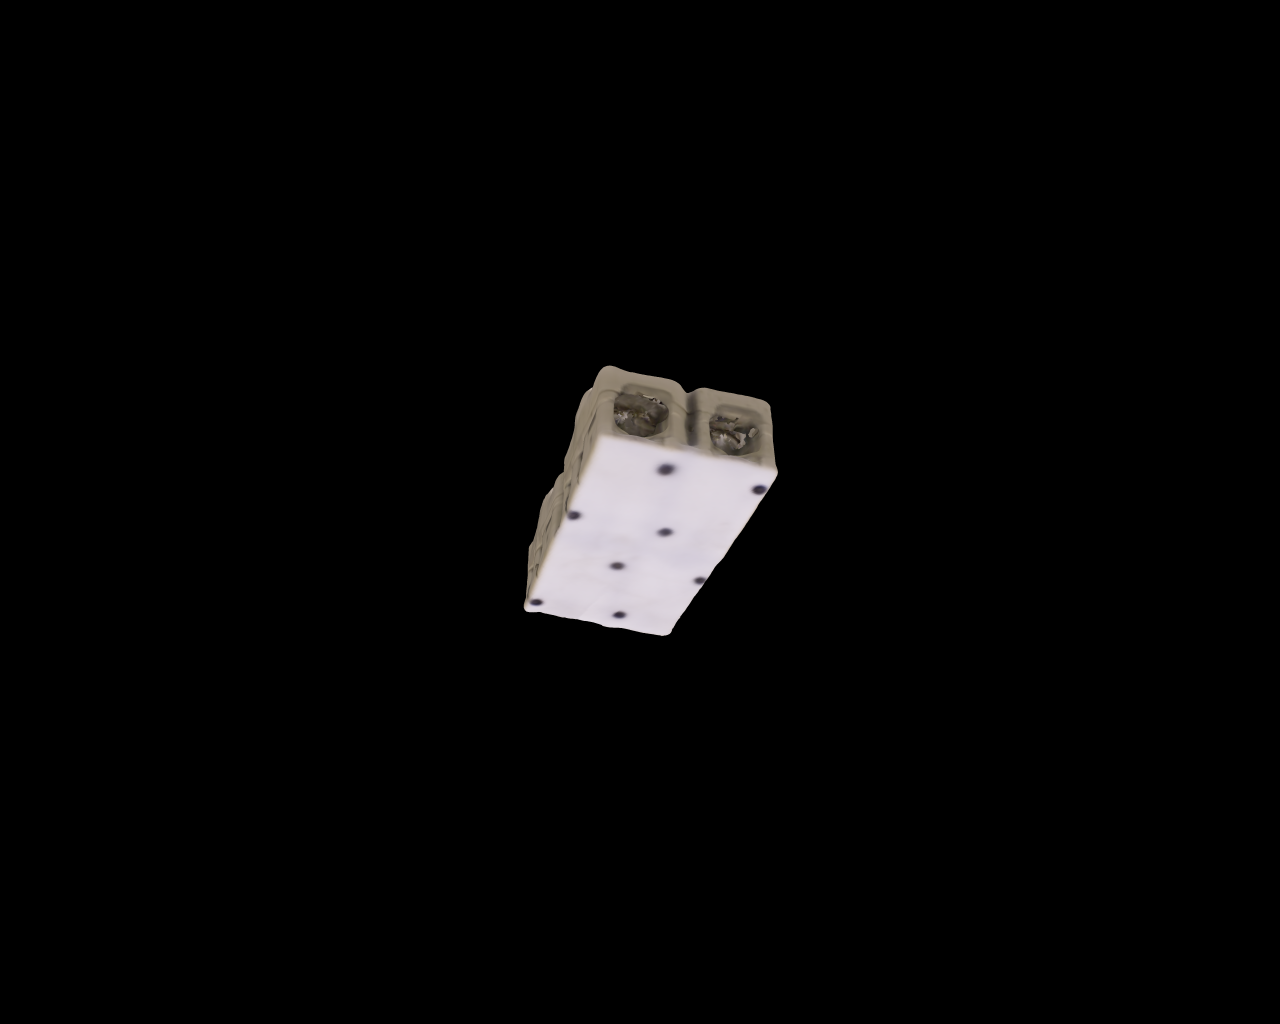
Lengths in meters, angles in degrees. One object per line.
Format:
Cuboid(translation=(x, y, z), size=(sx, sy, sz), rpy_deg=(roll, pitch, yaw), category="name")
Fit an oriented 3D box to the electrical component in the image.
Cuboid(translation=(0.001, -0.003, 0.650), size=(0.105, 0.060, 0.186), rpy_deg=(11, -39, -14), category="electrical component")
